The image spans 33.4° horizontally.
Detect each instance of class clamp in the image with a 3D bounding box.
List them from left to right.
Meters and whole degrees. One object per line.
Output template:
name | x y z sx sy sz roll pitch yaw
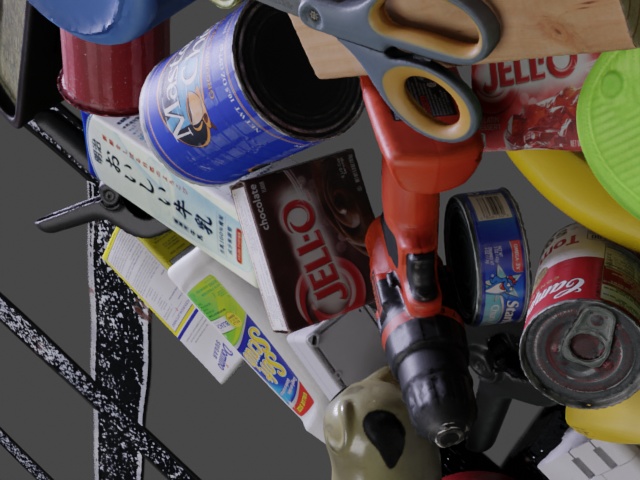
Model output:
clamp | -0.189 -0.038 0.965 0.171 0.039 0.120 23 125 12
clamp | 0.116 0.073 0.760 0.164 0.036 0.210 50 151 -1

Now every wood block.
wood block | 0.078 -0.146 0.534 0.207 0.090 0.090 4 126 49

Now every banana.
banana | 0.177 -0.028 0.589 0.198 0.037 0.070 20 108 34

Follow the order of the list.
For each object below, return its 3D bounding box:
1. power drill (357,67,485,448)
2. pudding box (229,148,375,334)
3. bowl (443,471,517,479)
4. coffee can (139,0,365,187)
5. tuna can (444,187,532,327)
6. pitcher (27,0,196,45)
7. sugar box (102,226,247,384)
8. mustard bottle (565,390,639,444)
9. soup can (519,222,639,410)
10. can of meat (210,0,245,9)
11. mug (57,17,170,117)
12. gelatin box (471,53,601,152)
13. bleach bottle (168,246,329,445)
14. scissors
power drill | 0.059 0.003 0.628 0.184 0.057 0.188 -103 8 -47
pudding box | -0.005 0.001 0.760 0.039 0.089 0.113 -14 94 65
bowl | 0.150 0.244 0.874 0.162 0.055 0.162 32 143 27
coffee can | -0.047 -0.100 0.721 0.141 0.102 0.103 -17 110 55
tuna can | 0.104 0.011 0.671 0.086 0.033 0.086 173 90 -84
pitcher | -0.042 -0.190 0.492 0.145 0.242 0.149 20 142 36
sugar box | -0.128 0.049 1.027 0.176 0.048 0.093 44 145 4
mustard bottle | 0.238 0.096 0.583 0.192 0.096 0.058 3 89 49
soup can | 0.153 0.039 0.603 0.068 0.102 0.068 8 119 14
can of meat | -0.055 -0.197 0.649 0.102 0.083 0.057 39 147 16
mug | -0.158 -0.161 0.821 0.117 0.093 0.081 -110 19 -43
gelatin box | 0.122 -0.084 0.573 0.089 0.030 0.073 5 100 47
bleach bottle | -0.022 0.097 0.931 0.251 0.068 0.103 50 147 -4
scissors | 0.011 -0.102 0.559 0.202 0.016 0.096 15 135 43
